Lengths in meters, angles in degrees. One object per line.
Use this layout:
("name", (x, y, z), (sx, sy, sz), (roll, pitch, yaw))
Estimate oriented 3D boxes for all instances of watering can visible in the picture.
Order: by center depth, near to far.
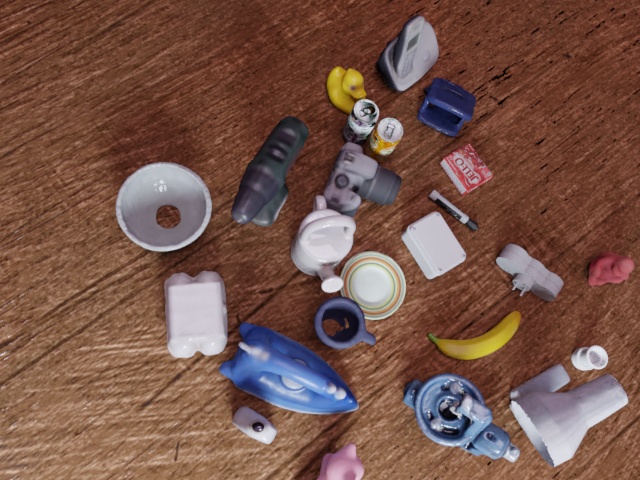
("watering can", (0.012, 0.003, 1.021), (0.101, 0.194, 0.173), (-26, 80, -16))

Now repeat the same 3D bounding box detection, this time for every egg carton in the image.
("egg carton", (-0.217, 0.130, 1.010), (0.107, 0.069, 0.150), (-5, 75, -11))

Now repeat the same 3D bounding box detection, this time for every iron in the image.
("iron", (-0.036, 0.231, 0.976), (0.258, 0.141, 0.119), (25, 72, -2))

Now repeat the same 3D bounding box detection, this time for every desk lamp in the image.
("desk lamp", (0.417, 0.294, 1.002), (0.203, 0.213, 0.118), (-26, 80, -16))

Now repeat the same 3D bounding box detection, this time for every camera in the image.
("camera", (0.084, -0.108, 1.115), (0.137, 0.100, 0.143), (21, 72, -4))

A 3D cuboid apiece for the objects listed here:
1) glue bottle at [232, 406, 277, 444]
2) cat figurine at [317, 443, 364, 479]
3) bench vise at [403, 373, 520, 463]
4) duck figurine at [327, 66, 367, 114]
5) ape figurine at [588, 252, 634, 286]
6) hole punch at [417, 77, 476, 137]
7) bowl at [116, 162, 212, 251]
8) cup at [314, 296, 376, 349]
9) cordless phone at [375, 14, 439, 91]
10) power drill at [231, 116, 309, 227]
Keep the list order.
("glue bottle", (-0.102, 0.302, 0.928), (0.078, 0.173, 0.037), (32, 72, 0))
("cat figurine", (0.024, 0.401, 0.952), (0.067, 0.117, 0.128), (44, 72, 4))
("bench vise", (0.261, 0.297, 0.970), (0.207, 0.219, 0.121), (17, 72, -5))
("duck figurine", (0.060, -0.320, 1.178), (0.078, 0.086, 0.104), (-30, 81, -16))
("ape figurine", (0.598, 0.057, 1.165), (0.078, 0.092, 0.076), (28, 72, -1))
("hole punch", (0.270, -0.291, 1.205), (0.108, 0.091, 0.101), (25, 72, -2))
("bowl", (-0.281, -0.052, 1.047), (0.167, 0.074, 0.167), (3, 74, -9))
("cup", (0.041, 0.160, 1.035), (0.118, 0.095, 0.092), (28, 72, -1))
("cordless phone", (0.198, -0.407, 1.174), (0.094, 0.185, 0.148), (43, 72, 4))
("power drill", (-0.095, -0.101, 1.024), (0.075, 0.208, 0.230), (26, 72, -2))
